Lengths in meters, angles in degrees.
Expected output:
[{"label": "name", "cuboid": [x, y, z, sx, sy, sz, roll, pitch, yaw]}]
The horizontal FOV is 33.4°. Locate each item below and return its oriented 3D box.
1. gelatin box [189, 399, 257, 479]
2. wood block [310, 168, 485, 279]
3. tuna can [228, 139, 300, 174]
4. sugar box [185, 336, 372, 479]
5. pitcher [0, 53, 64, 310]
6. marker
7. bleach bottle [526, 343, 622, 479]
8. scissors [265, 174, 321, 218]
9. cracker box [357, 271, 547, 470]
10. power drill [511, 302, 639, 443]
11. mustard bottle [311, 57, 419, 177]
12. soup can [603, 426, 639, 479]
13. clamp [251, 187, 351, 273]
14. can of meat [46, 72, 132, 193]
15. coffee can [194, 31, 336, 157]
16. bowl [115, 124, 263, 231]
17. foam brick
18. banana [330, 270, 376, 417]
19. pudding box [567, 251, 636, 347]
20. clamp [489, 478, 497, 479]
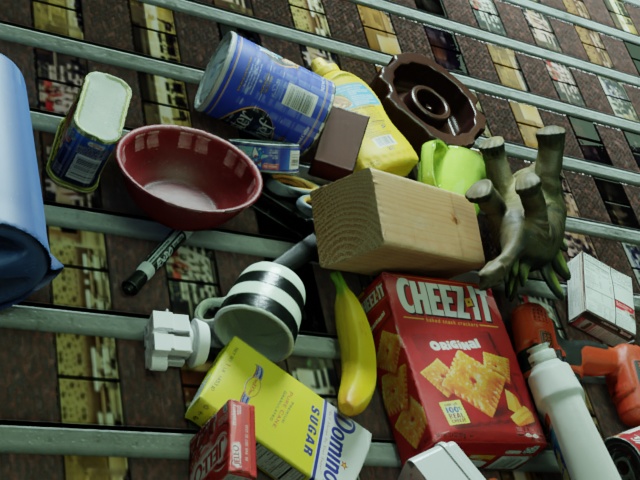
[{"label": "gelatin box", "cuboid": [-0.089, 0.197, 0.963, 0.030, 0.089, 0.073, 18, 47, -24]}, {"label": "wood block", "cuboid": [0.092, -0.011, 1.215, 0.205, 0.090, 0.091, 11, 65, -49]}, {"label": "tuna can", "cuboid": [-0.066, -0.097, 1.230, 0.085, 0.086, 0.034, -1, 100, -36]}, {"label": "sugar box", "cuboid": [-0.038, 0.182, 1.046, 0.176, 0.048, 0.093, 34, 42, -6]}, {"label": "pitcher", "cuboid": [-0.331, -0.066, 0.982, 0.145, 0.149, 0.243, -16, 54, 1]}, {"label": "marker", "cuboid": [-0.169, 0.019, 1.107, 0.020, 0.020, 0.121, 39, 42, -2]}, {"label": "bleach bottle", "cuboid": [0.286, 0.235, 1.170, 0.068, 0.102, 0.251, -20, 71, 2]}, {"label": "scissors", "cuboid": [0.027, -0.044, 1.264, 0.201, 0.016, 0.096, 9, 27, -37]}, {"label": "cracker box", "cuboid": [0.145, 0.145, 1.189, 0.163, 0.072, 0.214, 9, 50, -31]}, {"label": "power drill", "cuboid": [0.322, 0.174, 1.304, 0.187, 0.057, 0.184, 17, 50, -25]}, {"label": "mustard bottle", "cuboid": [0.042, -0.159, 1.380, 0.096, 0.058, 0.192, -17, 67, -35]}, {"label": "soup can", "cuboid": [0.385, 0.257, 1.272, 0.102, 0.069, 0.068, -8, 61, -40]}, {"label": "clamp", "cuboid": [-0.008, 0.001, 1.220, 0.209, 0.036, 0.164, 14, 40, -29]}, {"label": "can of meat", "cuboid": [-0.241, -0.115, 1.119, 0.057, 0.084, 0.102, 22, 46, -20]}, {"label": "coffee can", "cuboid": [-0.066, -0.174, 1.281, 0.140, 0.103, 0.102, 24, 45, -18]}, {"label": "bowl", "cuboid": [-0.145, -0.058, 1.145, 0.162, 0.055, 0.162, 15, 34, -11]}, {"label": "foam brick", "cuboid": [0.023, -0.114, 1.290, 0.051, 0.053, 0.078, 18, 73, -3]}, {"label": "banana", "cuboid": [0.033, 0.122, 1.134, 0.069, 0.037, 0.198, 43, 26, -34]}, {"label": "pudding box", "cuboid": [0.378, 0.081, 1.438, 0.090, 0.039, 0.113, 26, 42, -15]}, {"label": "clamp", "cuboid": [0.177, 0.326, 1.086, 0.120, 0.039, 0.171, 7, 45, -26]}]
